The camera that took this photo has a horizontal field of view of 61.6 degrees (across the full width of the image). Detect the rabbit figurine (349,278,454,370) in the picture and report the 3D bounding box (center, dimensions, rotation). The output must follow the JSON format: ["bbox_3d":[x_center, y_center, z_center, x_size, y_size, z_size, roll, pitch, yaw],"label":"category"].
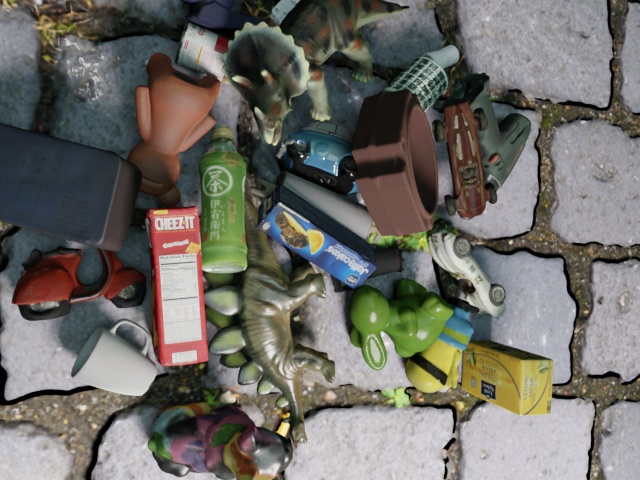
[{"bbox_3d":[0.110,0.132,0.922,0.170,0.121,0.159,20,106,-32],"label":"rabbit figurine"}]

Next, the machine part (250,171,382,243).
[{"bbox_3d":[0.001,-0.050,0.903,0.243,0.079,0.079,22,84,-16],"label":"machine part"}]

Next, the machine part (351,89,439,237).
[{"bbox_3d":[0.130,-0.123,0.871,0.200,0.087,0.201,60,35,-42],"label":"machine part"}]

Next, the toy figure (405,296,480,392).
[{"bbox_3d":[0.219,0.188,0.974,0.089,0.082,0.180,22,90,2],"label":"toy figure"}]

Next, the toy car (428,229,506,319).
[{"bbox_3d":[0.271,0.062,0.992,0.056,0.073,0.201,-43,102,-14],"label":"toy car"}]

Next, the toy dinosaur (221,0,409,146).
[{"bbox_3d":[-0.003,-0.312,0.838,0.131,0.192,0.405,28,71,28],"label":"toy dinosaur"}]

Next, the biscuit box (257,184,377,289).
[{"bbox_3d":[-0.002,-0.003,0.850,0.202,0.063,0.059,33,116,-22],"label":"biscuit box"}]

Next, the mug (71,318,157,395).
[{"bbox_3d":[-0.298,0.179,0.812,0.107,0.081,0.109,37,75,-26],"label":"mug"}]

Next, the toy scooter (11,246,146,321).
[{"bbox_3d":[-0.355,0.042,0.790,0.184,0.075,0.135,-7,93,-21],"label":"toy scooter"}]

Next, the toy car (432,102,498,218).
[{"bbox_3d":[0.247,-0.129,0.909,0.089,0.053,0.201,-13,116,4],"label":"toy car"}]

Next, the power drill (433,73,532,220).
[{"bbox_3d":[0.289,-0.179,0.976,0.232,0.086,0.207,-48,116,-16],"label":"power drill"}]

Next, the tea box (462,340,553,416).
[{"bbox_3d":[0.330,0.241,0.962,0.068,0.170,0.098,4,88,-20],"label":"tea box"}]

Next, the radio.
[{"bbox_3d":[-0.375,-0.074,0.744,0.230,0.073,0.131,15,84,5],"label":"radio"}]

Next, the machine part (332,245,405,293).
[{"bbox_3d":[0.083,0.046,0.952,0.139,0.039,0.084,-14,86,-16],"label":"machine part"}]

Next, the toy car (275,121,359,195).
[{"bbox_3d":[0.012,-0.145,0.899,0.162,0.109,0.103,22,70,-9],"label":"toy car"}]

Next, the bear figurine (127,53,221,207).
[{"bbox_3d":[-0.233,-0.161,0.815,0.120,0.132,0.195,17,117,-21],"label":"bear figurine"}]

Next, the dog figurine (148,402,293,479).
[{"bbox_3d":[-0.147,0.301,0.780,0.191,0.219,0.108,10,76,-18],"label":"dog figurine"}]

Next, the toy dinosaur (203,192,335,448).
[{"bbox_3d":[-0.091,0.095,0.862,0.199,0.105,0.471,-9,82,-14],"label":"toy dinosaur"}]

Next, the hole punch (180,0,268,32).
[{"bbox_3d":[-0.149,-0.358,0.832,0.116,0.142,0.092,-26,120,-11],"label":"hole punch"}]
